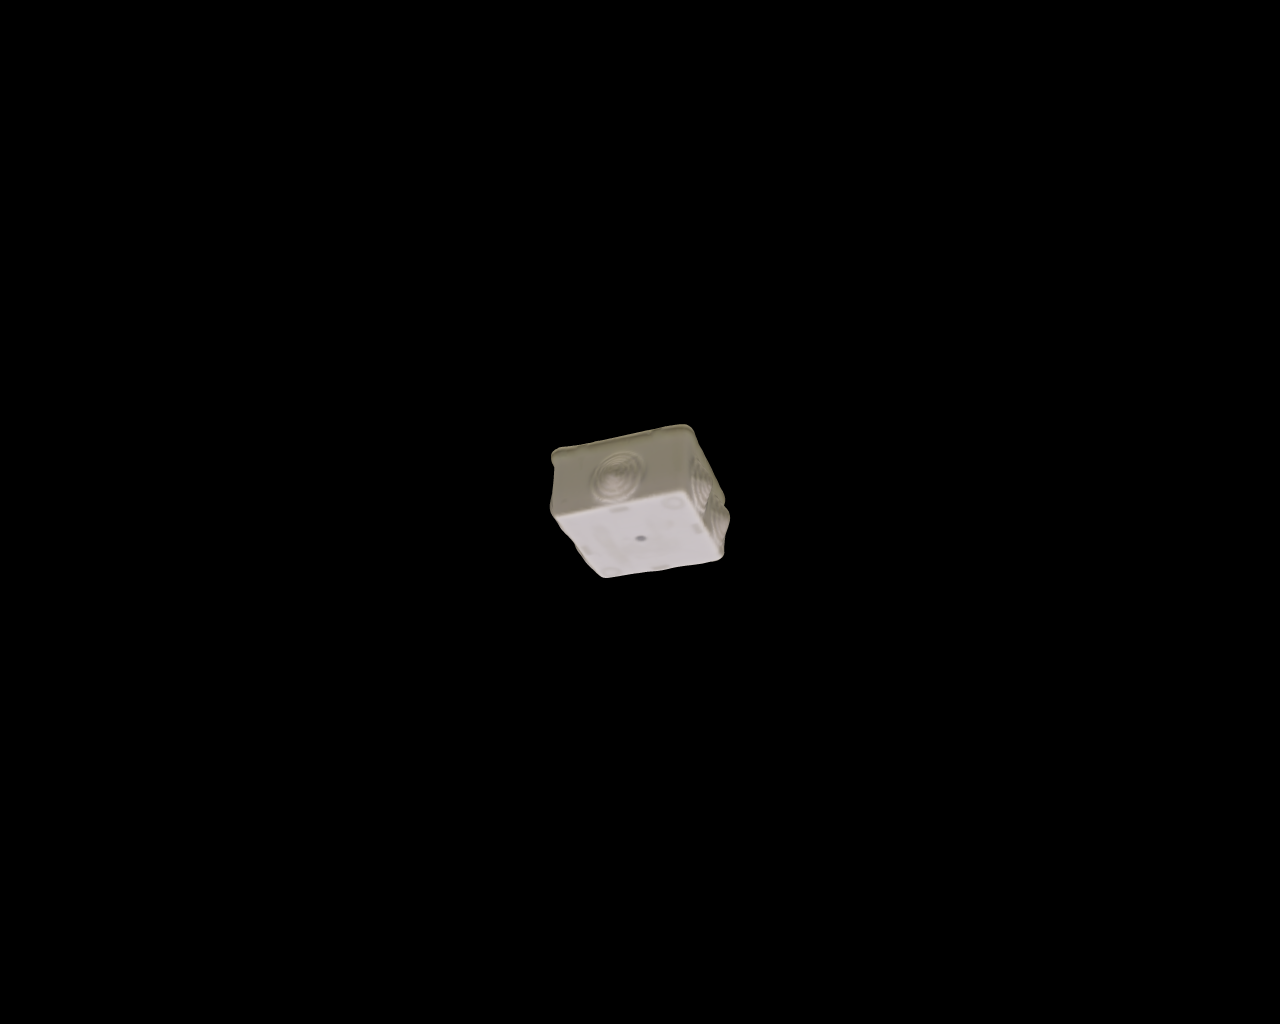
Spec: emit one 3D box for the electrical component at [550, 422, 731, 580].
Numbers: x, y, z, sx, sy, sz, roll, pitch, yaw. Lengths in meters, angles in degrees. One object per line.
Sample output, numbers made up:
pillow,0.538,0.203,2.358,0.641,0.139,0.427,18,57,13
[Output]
electrical component,0.001,-0.003,0.650,0.100,0.048,0.099,-10,-34,15
